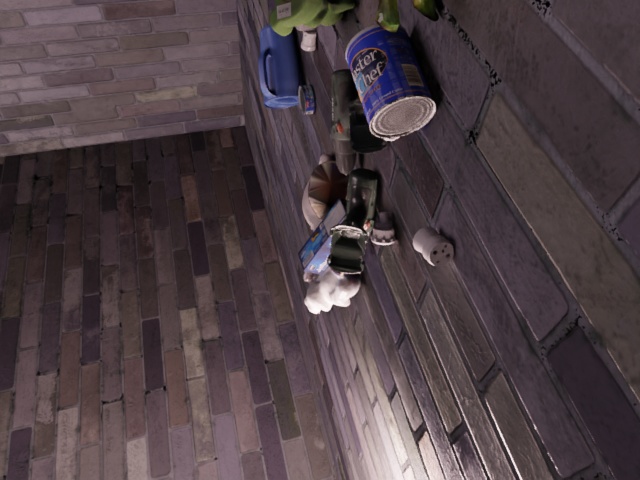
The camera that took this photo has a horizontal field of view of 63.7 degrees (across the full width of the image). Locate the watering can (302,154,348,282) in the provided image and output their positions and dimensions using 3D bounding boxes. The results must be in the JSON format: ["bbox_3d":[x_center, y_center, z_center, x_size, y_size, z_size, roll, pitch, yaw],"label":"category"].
[{"bbox_3d":[0.004,-0.068,1.346,0.104,0.351,0.222,7,-11,-7],"label":"watering can"}]

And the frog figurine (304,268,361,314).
[{"bbox_3d":[0.032,0.130,1.336,0.122,0.139,0.157,6,-67,-36],"label":"frog figurine"}]

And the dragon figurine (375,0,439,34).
[{"bbox_3d":[0.118,-0.413,0.620,0.123,0.418,0.237,-10,-29,-23],"label":"dragon figurine"}]
